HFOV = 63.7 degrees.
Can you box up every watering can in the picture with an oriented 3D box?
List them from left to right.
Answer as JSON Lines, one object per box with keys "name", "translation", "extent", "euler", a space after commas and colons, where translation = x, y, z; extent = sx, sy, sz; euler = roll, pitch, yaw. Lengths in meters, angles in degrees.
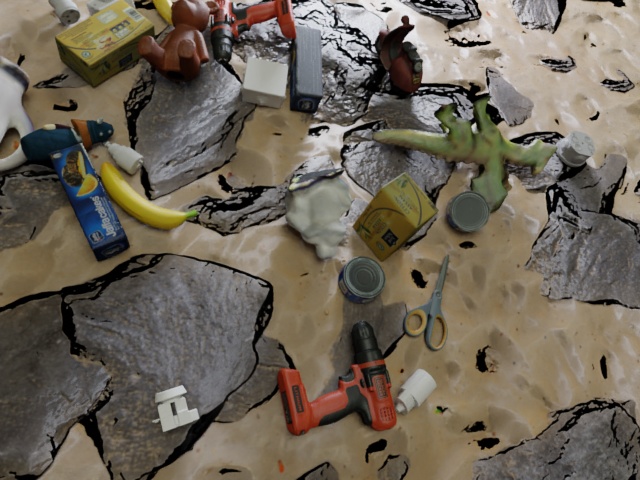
{"name": "watering can", "translation": [-0.654, -0.246, 0.866], "extent": [0.345, 0.102, 0.229], "euler": [23, 61, -25]}

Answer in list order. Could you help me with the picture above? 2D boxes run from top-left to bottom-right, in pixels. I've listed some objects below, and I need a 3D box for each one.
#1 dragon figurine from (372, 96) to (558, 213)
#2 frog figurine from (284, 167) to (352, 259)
{"name": "dragon figurine", "translation": [0.333, -0.174, 1.135], "extent": [0.412, 0.120, 0.245], "euler": [-16, 78, -13]}
{"name": "frog figurine", "translation": [0.003, -0.050, 0.991], "extent": [0.139, 0.123, 0.157], "euler": [-27, 111, -33]}
